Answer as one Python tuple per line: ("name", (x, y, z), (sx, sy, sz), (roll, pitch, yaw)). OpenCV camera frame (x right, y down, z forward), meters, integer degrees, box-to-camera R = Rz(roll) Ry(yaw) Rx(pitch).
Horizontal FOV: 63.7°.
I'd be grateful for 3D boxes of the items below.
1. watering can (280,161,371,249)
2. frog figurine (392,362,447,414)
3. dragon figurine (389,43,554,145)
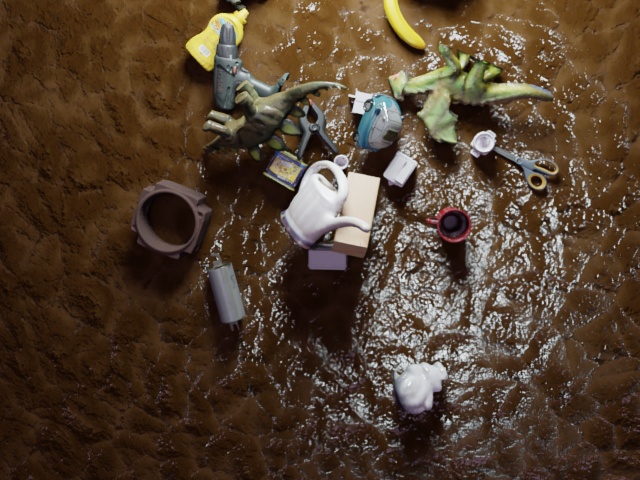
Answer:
("watering can", (0.004, -0.067, 1.331), (0.103, 0.355, 0.221), (24, 115, -34))
("frog figurine", (0.296, 0.427, 1.499), (0.158, 0.122, 0.139), (-23, 78, 20))
("dragon figurine", (0.376, -0.370, 1.372), (0.411, 0.123, 0.239), (29, 110, 8))
